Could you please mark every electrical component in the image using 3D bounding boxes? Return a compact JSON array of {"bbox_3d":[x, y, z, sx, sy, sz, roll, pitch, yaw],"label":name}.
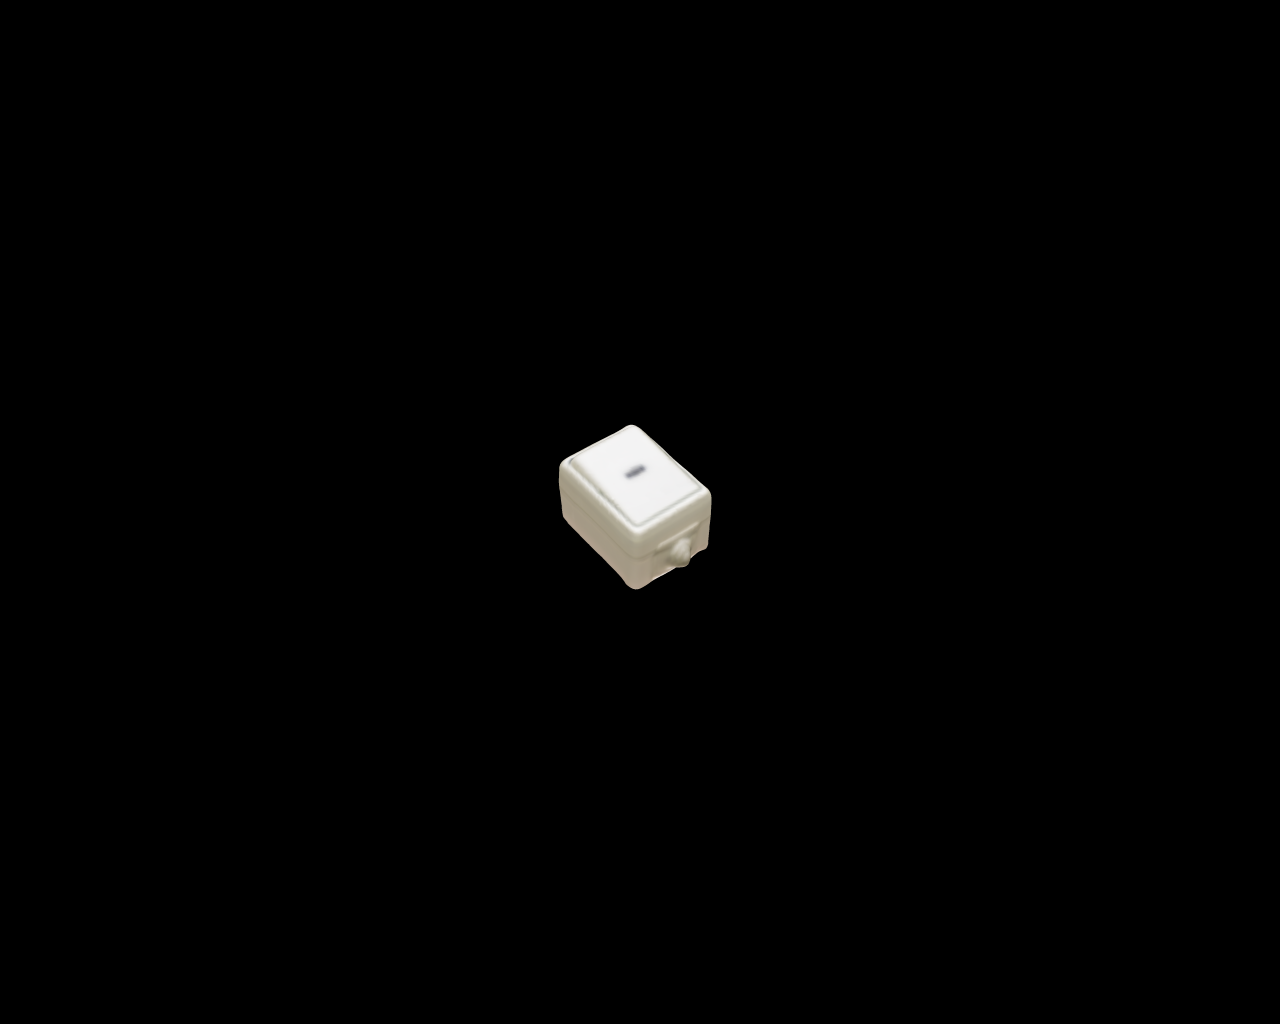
[{"bbox_3d":[0.001,-0.003,0.650,0.062,0.061,0.096,-30,54,-24],"label":"electrical component"}]
